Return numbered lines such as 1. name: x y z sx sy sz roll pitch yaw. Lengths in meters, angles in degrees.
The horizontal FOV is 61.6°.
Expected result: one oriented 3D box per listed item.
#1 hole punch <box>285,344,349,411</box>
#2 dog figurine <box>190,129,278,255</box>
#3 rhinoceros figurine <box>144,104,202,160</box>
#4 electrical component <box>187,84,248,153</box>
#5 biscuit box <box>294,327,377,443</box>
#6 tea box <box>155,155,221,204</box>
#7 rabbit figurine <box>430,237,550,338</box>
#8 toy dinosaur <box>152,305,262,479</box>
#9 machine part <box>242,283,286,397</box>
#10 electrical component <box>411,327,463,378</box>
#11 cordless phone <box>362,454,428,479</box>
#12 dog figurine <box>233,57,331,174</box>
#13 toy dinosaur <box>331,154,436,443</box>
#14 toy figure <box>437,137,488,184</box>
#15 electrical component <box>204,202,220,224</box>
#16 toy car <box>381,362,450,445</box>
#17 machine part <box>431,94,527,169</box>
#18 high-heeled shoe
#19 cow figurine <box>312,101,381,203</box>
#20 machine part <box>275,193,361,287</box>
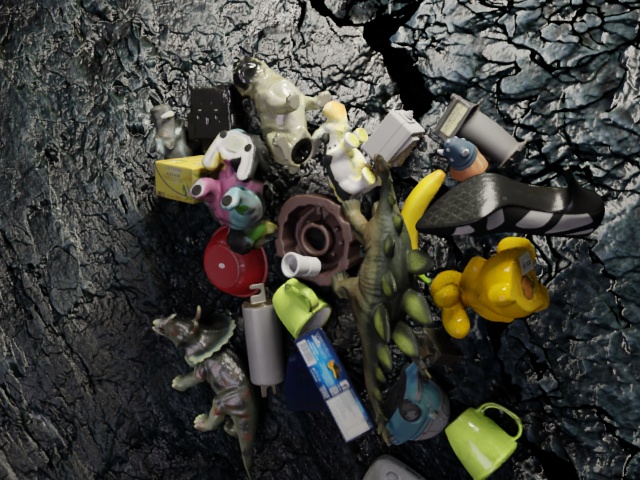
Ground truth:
1. hole punch: -0.010 0.273 1.053 0.142 0.092 0.115 -16 90 36
2. dog figurine: -0.134 -0.077 0.997 0.109 0.219 0.191 15 75 23
3. rhinoceros figurine: -0.296 -0.180 1.097 0.073 0.112 0.190 -3 108 34
4. electrical component: -0.202 -0.237 1.059 0.115 0.058 0.134 6 104 31
5. biscuit box: 0.026 0.257 0.966 0.059 0.062 0.203 -29 68 -2
6. tea box: -0.220 -0.121 1.030 0.098 0.169 0.068 12 108 26
7. rabbit figurine: 0.242 0.085 0.836 0.173 0.162 0.121 -7 111 49
8. toy dinosaur: -0.199 0.313 1.162 0.192 0.131 0.405 -38 88 32
9. machine part: -0.113 0.206 1.102 0.079 0.079 0.243 1 101 30
10. electrical component: 0.194 0.191 0.910 0.045 0.102 0.078 -56 48 24
11. cordless phone: 0.125 0.493 0.968 0.147 0.184 0.088 31 120 21
12. dog figurine: -0.089 -0.230 0.983 0.191 0.121 0.172 34 114 35
13. toy dinosaur: 0.098 0.096 0.873 0.199 0.105 0.470 -133 40 -63
14. toy figure: 0.227 -0.094 0.811 0.064 0.058 0.154 -8 126 34
15. electrical component: -0.201 -0.064 1.120 0.094 0.021 0.063 47 120 12
16. toy car: 0.174 0.299 0.944 0.103 0.109 0.161 19 121 -1
17. machine part: 0.245 -0.161 0.827 0.139 0.039 0.084 36 109 21
18. high-heeled shoe: 0.275 -0.027 0.777 0.249 0.086 0.145 -18 136 22
19. cow figurine: 0.037 -0.152 0.936 0.098 0.068 0.167 -29 85 38
20. machine part: -0.002 -0.003 0.999 0.180 0.056 0.179 7 104 30
